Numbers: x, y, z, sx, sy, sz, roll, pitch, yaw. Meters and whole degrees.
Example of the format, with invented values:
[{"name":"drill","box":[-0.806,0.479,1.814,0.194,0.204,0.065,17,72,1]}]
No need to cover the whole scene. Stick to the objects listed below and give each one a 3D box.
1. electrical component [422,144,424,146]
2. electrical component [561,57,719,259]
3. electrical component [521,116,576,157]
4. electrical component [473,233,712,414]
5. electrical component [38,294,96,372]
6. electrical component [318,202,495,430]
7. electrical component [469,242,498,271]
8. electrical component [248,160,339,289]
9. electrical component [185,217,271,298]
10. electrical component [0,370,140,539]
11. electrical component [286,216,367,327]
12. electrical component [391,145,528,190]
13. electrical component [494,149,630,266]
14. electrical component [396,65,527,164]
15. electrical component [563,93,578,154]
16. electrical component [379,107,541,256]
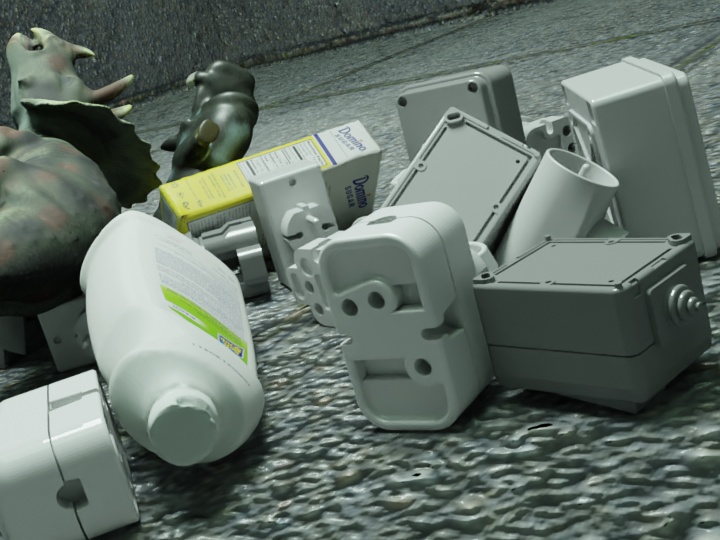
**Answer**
[{"name":"electrical component","box":[0.088,-0.048,0.691,0.076,0.083,0.047,-21,-25,-16]},{"name":"electrical component","box":[0.167,-0.065,0.644,0.056,0.108,0.108,-17,15,6]},{"name":"electrical component","box":[0.142,-0.096,0.877,0.078,0.058,0.057,-22,19,-22]},{"name":"electrical component","box":[0.108,0.023,0.474,0.062,0.061,0.096,-28,19,-39]},{"name":"electrical component","box":[-0.173,0.038,0.731,0.083,0.047,0.075,-16,15,-2]},{"name":"electrical component","box":[0.026,0.019,0.504,0.054,0.095,0.059,-5,18,33]},{"name":"electrical component","box":[0.052,0.018,0.559,0.048,0.055,0.066,-24,17,-29]},{"name":"electrical component","box":[-0.039,-0.031,0.772,0.047,0.083,0.076,-20,16,-15]},{"name":"electrical component","box":[-0.101,-0.005,0.795,0.057,0.058,0.078,-15,15,-7]},{"name":"electrical component","box":[-0.142,0.089,0.501,0.059,0.053,0.095,-19,15,-12]},{"name":"electrical component","box":[0.000,0.000,0.675,0.057,0.058,0.078,-30,20,-34]},{"name":"electrical component","box":[0.077,-0.048,0.763,0.095,0.059,0.053,-10,16,20]},{"name":"electrical component","box":[0.121,-0.014,0.589,0.079,0.077,0.043,31,24,17]},{"name":"electrical component","box":[0.081,-0.092,0.818,0.078,0.113,0.057,-6,15,32]},{"name":"electrical component","box":[0.185,-0.093,0.761,0.050,0.089,0.055,-17,15,-6]},{"name":"electrical component","box":[0.055,-0.032,0.622,0.096,0.062,0.061,-56,-17,-11]}]
